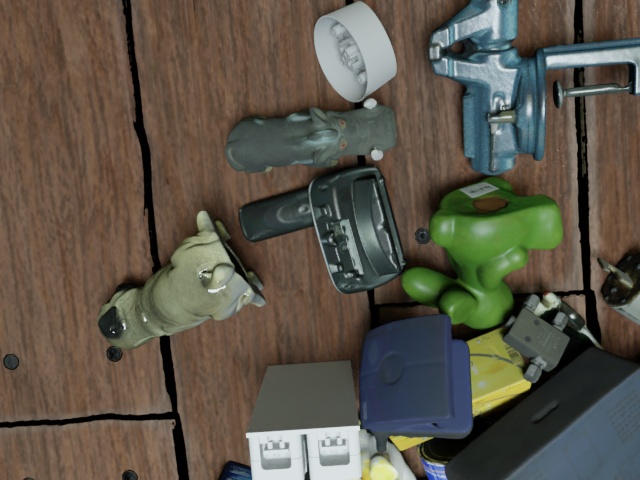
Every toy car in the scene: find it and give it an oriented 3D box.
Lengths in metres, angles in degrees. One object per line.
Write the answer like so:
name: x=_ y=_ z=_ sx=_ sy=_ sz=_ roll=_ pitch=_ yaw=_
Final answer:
toy car: x=0.306 y=0.145 z=0.643 sx=0.073 sy=0.056 sz=0.201 roll=-43 pitch=101 yaw=5

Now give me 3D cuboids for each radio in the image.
radio: x=0.259 y=0.232 z=0.566 sx=0.230 sy=0.073 sz=0.131 roll=-33 pitch=104 yaw=-11

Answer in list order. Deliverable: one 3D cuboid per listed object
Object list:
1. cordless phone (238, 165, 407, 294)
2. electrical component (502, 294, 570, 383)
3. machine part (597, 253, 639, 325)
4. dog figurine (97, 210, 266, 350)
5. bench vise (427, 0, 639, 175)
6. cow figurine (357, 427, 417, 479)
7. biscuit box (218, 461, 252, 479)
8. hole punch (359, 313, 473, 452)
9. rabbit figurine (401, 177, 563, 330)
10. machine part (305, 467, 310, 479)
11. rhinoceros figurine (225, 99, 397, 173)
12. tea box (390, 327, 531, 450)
cordless phone: x=-0.001 y=-0.001 z=0.636 sx=0.184 sy=0.089 sz=0.146 roll=-14 pitch=96 yaw=13
electrical component: x=0.230 y=0.105 z=0.578 sx=0.063 sy=0.021 sz=0.094 roll=34 pitch=61 yaw=12
machine part: x=0.429 y=0.089 z=0.631 sx=0.243 sy=0.079 sz=0.079 roll=31 pitch=95 yaw=-2
dog figurine: x=-0.169 y=0.070 z=0.594 sx=0.190 sy=0.172 sz=0.121 roll=-33 pitch=84 yaw=-3
bench vise: x=0.242 y=-0.181 z=0.574 sx=0.241 sy=0.129 sz=0.223 roll=0 pitch=104 yaw=18
cow figurine: x=0.088 y=0.299 z=0.656 sx=0.068 sy=0.098 sz=0.167 roll=-33 pitch=110 yaw=11
biscuit box: x=-0.036 y=0.345 z=0.671 sx=0.203 sy=0.059 sz=0.062 roll=17 pitch=96 yaw=-1
hole punch: x=0.094 y=0.141 z=0.555 sx=0.116 sy=0.092 sz=0.142 roll=-7 pitch=61 yaw=19
rabbit figurine: x=0.182 y=0.037 z=0.601 sx=0.159 sy=0.121 sz=0.170 roll=-23 pitch=120 yaw=-24
machine part: x=-0.010 y=0.290 z=0.637 sx=0.084 sy=0.039 sz=0.139 roll=-20 pitch=74 yaw=-10
rhinoceros figurine: x=-0.011 y=-0.117 z=0.599 sx=0.190 sy=0.112 sz=0.073 roll=-4 pitch=94 yaw=9
tea box: x=0.151 y=0.176 z=0.625 sx=0.170 sy=0.098 sz=0.068 roll=-25 pitch=55 yaw=4
